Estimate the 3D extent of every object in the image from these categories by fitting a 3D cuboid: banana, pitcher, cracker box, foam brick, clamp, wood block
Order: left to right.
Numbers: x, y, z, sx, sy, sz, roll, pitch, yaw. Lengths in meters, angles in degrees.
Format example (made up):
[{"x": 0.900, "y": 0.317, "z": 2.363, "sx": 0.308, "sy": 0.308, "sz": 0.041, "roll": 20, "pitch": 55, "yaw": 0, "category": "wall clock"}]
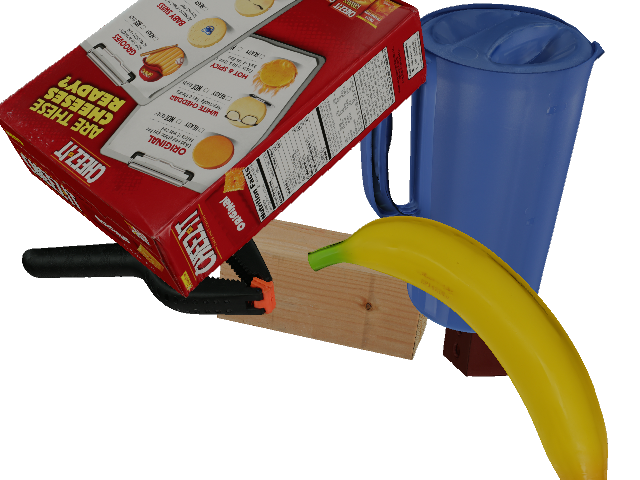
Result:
[{"x": -0.119, "y": 0.000, "z": 0.887, "sx": 0.210, "sy": 0.036, "sz": 0.164, "roll": 19, "pitch": 51, "yaw": 22, "category": "clamp"}, {"x": -0.064, "y": -0.089, "z": 0.662, "sx": 0.164, "sy": 0.213, "sz": 0.072, "roll": 35, "pitch": -22, "yaw": 33, "category": "cracker box"}, {"x": 0.007, "y": 0.046, "z": 1.095, "sx": 0.206, "sy": 0.091, "sz": 0.090, "roll": 12, "pitch": 22, "yaw": 11, "category": "wood block"}, {"x": 0.119, "y": -0.050, "z": 0.827, "sx": 0.149, "sy": 0.243, "sz": 0.144, "roll": 15, "pitch": 34, "yaw": 19, "category": "pitcher"}, {"x": 0.146, "y": 0.077, "z": 0.955, "sx": 0.051, "sy": 0.078, "sz": 0.053, "roll": -2, "pitch": 18, "yaw": -20, "category": "foam brick"}, {"x": 0.087, "y": 0.048, "z": 0.559, "sx": 0.198, "sy": 0.070, "sz": 0.037, "roll": 42, "pitch": 24, "yaw": 11, "category": "banana"}]
